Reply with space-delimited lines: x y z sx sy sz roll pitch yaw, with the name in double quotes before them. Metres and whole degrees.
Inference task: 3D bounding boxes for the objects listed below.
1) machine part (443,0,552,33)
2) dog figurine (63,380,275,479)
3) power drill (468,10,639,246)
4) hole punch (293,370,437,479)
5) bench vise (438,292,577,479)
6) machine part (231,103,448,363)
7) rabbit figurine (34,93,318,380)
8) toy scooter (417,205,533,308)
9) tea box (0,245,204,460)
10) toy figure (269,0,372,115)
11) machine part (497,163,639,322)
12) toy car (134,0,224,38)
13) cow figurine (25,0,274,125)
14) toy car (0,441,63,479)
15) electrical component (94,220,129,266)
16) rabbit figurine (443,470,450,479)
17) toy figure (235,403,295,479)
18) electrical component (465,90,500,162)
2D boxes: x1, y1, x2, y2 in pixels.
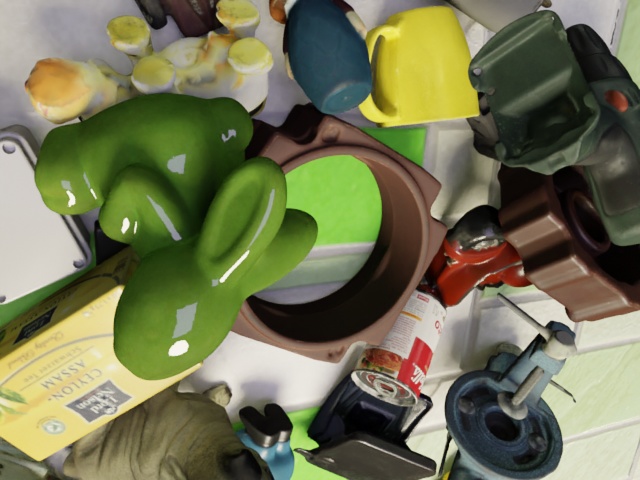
"machine part" 0.109 -0.242 0.441 0.243 0.079 0.079 19 101 -26
"dog figurine" -0.134 0.193 0.442 0.172 0.191 0.121 -42 119 -1
"power drill" 0.210 -0.110 0.445 0.207 0.086 0.232 9 63 -48
"hole punch" 0.055 0.209 0.589 0.142 0.092 0.116 26 135 -20
"bench vise" 0.206 0.159 0.560 0.223 0.129 0.240 -36 150 -39
"machine part" -0.001 -0.001 0.483 0.201 0.087 0.201 25 98 -30
"rabbit figurine" -0.083 0.001 0.349 0.159 0.170 0.121 -16 155 11
"toy scooter" 0.173 0.024 0.566 0.184 0.075 0.135 4 138 -39
"tea box" -0.186 0.090 0.427 0.170 0.068 0.098 -33 118 9
"toy figure" -0.009 -0.172 0.410 0.064 0.058 0.154 -20 79 -7
"machine part" 0.236 -0.013 0.500 0.179 0.179 0.056 19 146 -31
"toy car" -0.115 -0.242 0.364 0.089 0.053 0.201 -28 117 -14
"cow figurine" -0.119 -0.111 0.399 0.167 0.098 0.068 -17 71 -13
"toy car" -0.235 0.250 0.487 0.056 0.074 0.201 -46 119 -1
"electrical component" -0.157 0.004 0.456 0.063 0.021 0.093 -2 110 -22
"rabbit figurine" 0.223 0.392 0.705 0.122 0.163 0.173 -52 138 -11
"toy figure" -0.072 0.261 0.551 0.082 0.089 0.180 12 107 -18
"electrical component" 0.196 -0.143 0.532 0.119 0.048 0.074 -40 120 -2
